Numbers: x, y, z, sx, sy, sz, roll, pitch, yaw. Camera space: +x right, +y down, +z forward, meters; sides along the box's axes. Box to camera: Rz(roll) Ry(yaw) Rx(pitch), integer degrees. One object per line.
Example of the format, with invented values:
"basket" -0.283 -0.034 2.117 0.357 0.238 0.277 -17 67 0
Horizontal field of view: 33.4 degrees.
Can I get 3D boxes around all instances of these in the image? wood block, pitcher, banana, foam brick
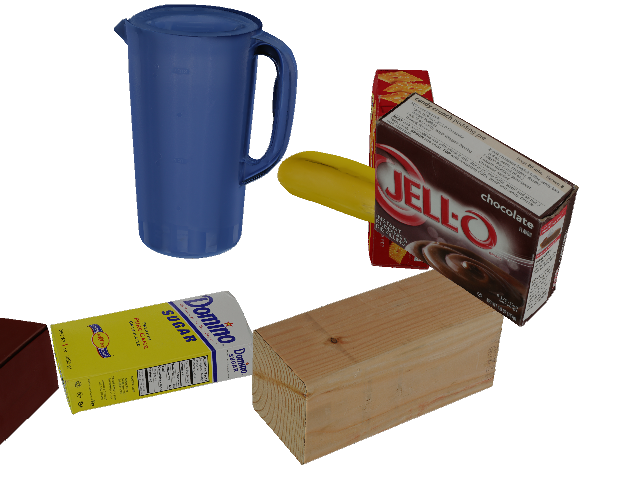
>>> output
"wood block" 0.050 0.105 0.947 0.205 0.090 0.091 -16 36 -27
"pitcher" -0.119 -0.108 1.073 0.144 0.243 0.149 -10 28 -28
"banana" 0.015 -0.037 0.793 0.198 0.037 0.069 23 -12 49
"foam brick" -0.219 0.093 0.705 0.053 0.051 0.078 7 29 23

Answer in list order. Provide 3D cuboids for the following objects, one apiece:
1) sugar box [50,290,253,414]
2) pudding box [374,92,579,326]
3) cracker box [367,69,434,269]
"sugar box" -0.154 0.100 0.989 0.176 0.048 0.093 -13 34 -16
"pudding box" 0.081 -0.018 0.590 0.114 0.090 0.039 33 59 27
"cracker box" 0.090 -0.086 1.198 0.072 0.164 0.213 2 24 3
